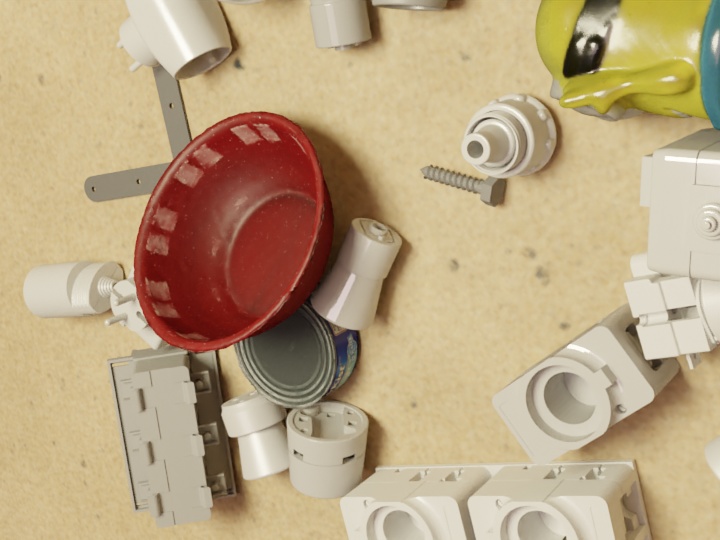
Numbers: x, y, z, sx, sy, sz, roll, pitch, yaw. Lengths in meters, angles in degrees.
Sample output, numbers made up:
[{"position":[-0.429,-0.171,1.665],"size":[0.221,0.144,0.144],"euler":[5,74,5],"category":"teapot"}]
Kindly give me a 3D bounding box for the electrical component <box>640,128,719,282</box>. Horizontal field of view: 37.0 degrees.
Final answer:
[{"position":[0.175,-0.033,0.530],"size":[0.061,0.096,0.061],"euler":[9,109,33],"category":"electrical component"}]

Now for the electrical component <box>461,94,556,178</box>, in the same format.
[{"position":[0.078,-0.072,0.603],"size":[0.048,0.062,0.048],"euler":[10,110,31],"category":"electrical component"}]

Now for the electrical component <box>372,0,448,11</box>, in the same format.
[{"position":[0.029,-0.178,0.614],"size":[0.066,0.048,0.055],"euler":[9,102,31],"category":"electrical component"}]

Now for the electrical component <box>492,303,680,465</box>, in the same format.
[{"position":[0.127,0.067,0.617],"size":[0.089,0.056,0.050],"euler":[-40,81,35],"category":"electrical component"}]

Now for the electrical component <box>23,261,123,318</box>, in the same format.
[{"position":[-0.218,0.015,0.835],"size":[0.081,0.043,0.043],"euler":[-4,102,34],"category":"electrical component"}]

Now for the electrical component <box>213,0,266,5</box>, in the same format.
[{"position":[-0.085,-0.211,0.649],"size":[0.064,0.099,0.099],"euler":[13,111,37],"category":"electrical component"}]

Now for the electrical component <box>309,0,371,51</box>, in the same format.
[{"position":[-0.015,-0.166,0.649],"size":[0.044,0.044,0.065],"euler":[1,110,33],"category":"electrical component"}]

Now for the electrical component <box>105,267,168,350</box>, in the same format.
[{"position":[-0.152,0.021,0.773],"size":[0.047,0.077,0.065],"euler":[40,122,17],"category":"electrical component"}]

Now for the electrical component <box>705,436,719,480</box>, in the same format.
[{"position":[0.222,0.089,0.571],"size":[0.044,0.044,0.065],"euler":[44,118,14],"category":"electrical component"}]

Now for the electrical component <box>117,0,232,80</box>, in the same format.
[{"position":[-0.135,-0.163,0.726],"size":[0.079,0.043,0.077],"euler":[-30,87,34],"category":"electrical component"}]

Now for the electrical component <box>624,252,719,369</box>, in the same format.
[{"position":[0.180,0.019,0.575],"size":[0.055,0.048,0.066],"euler":[-13,97,43],"category":"electrical component"}]

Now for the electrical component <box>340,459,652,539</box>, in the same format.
[{"position":[0.085,0.182,0.676],"size":[0.186,0.060,0.105],"euler":[-9,99,35],"category":"electrical component"}]

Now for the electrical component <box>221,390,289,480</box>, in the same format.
[{"position":[-0.071,0.116,0.768],"size":[0.045,0.045,0.055],"euler":[-17,94,36],"category":"electrical component"}]

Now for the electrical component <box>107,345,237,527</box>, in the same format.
[{"position":[-0.138,0.122,0.795],"size":[0.079,0.063,0.121],"euler":[-8,103,-7],"category":"electrical component"}]

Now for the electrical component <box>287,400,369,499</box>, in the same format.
[{"position":[-0.023,0.123,0.734],"size":[0.055,0.055,0.047],"euler":[16,116,29],"category":"electrical component"}]

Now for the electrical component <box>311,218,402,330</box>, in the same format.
[{"position":[0.000,0.000,0.690],"size":[0.044,0.044,0.065],"euler":[34,115,21],"category":"electrical component"}]
